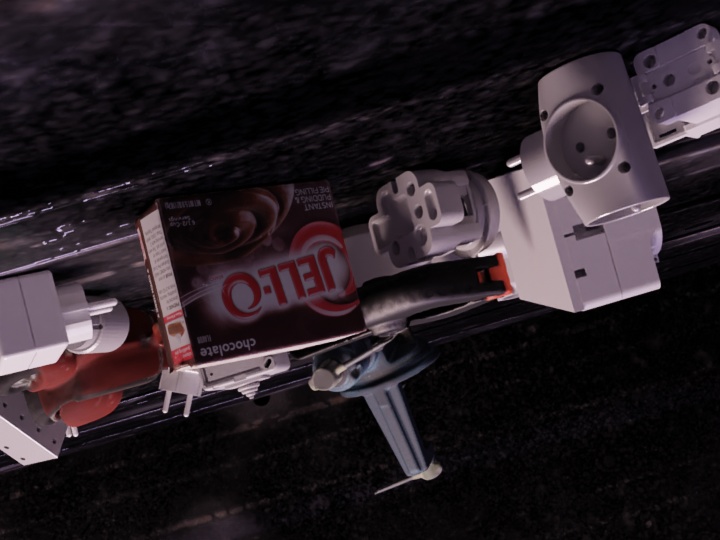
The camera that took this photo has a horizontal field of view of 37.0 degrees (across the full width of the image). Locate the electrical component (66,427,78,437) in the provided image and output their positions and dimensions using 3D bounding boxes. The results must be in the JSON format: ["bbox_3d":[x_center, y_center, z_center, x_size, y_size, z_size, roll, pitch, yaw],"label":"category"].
[{"bbox_3d":[-0.267,0.112,0.966,0.047,0.076,0.065,-16,172,1],"label":"electrical component"}]

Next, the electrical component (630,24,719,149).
[{"bbox_3d":[0.176,-0.097,0.554,0.081,0.042,0.064,-23,168,37],"label":"electrical component"}]

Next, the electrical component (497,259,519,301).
[{"bbox_3d":[0.190,-0.022,1.028,0.150,0.061,0.089,-22,170,37],"label":"electrical component"}]

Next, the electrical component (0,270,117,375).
[{"bbox_3d":[-0.188,0.029,0.661,0.077,0.047,0.066,-13,171,-24],"label":"electrical component"}]

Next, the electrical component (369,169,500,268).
[{"bbox_3d":[0.050,-0.034,0.680,0.057,0.058,0.078,-8,169,-32],"label":"electrical component"}]

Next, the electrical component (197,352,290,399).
[{"bbox_3d":[-0.095,0.054,0.842,0.062,0.096,0.061,-17,173,7],"label":"electrical component"}]

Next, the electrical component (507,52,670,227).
[{"bbox_3d":[0.109,-0.059,0.548,0.079,0.077,0.044,-23,170,41],"label":"electrical component"}]

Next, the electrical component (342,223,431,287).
[{"bbox_3d":[0.000,0.000,0.794,0.108,0.060,0.108,-16,172,-2],"label":"electrical component"}]

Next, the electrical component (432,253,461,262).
[{"bbox_3d":[0.039,0.000,0.883,0.095,0.053,0.059,-22,169,24],"label":"electrical component"}]

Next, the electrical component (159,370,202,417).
[{"bbox_3d":[-0.154,0.090,0.943,0.083,0.075,0.047,10,171,0],"label":"electrical component"}]

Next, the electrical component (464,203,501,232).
[{"bbox_3d":[0.108,-0.048,0.779,0.061,0.035,0.035,-20,172,8],"label":"electrical component"}]

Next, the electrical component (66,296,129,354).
[{"bbox_3d":[-0.192,0.037,0.736,0.040,0.040,0.078,-19,172,19],"label":"electrical component"}]

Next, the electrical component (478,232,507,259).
[{"bbox_3d":[0.132,-0.029,0.943,0.065,0.044,0.044,-14,173,17],"label":"electrical component"}]

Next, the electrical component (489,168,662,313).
[{"bbox_3d":[0.136,-0.028,0.688,0.062,0.089,0.150,-16,-178,-3],"label":"electrical component"}]
